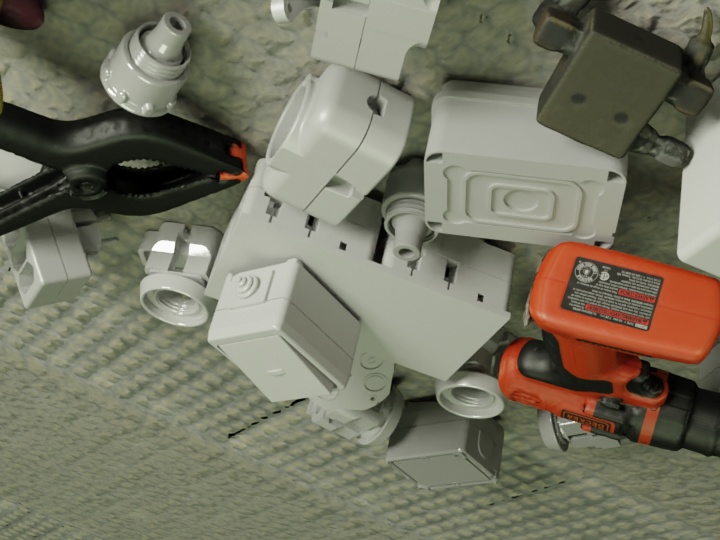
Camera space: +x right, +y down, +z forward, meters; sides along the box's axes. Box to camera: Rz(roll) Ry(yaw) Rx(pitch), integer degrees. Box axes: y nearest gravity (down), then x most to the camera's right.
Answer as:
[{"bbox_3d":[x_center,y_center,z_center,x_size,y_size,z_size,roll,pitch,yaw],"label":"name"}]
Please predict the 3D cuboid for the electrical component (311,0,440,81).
[{"bbox_3d":[0.013,-0.144,0.533,0.056,0.050,0.089,15,147,-2],"label":"electrical component"}]

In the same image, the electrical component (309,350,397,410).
[{"bbox_3d":[-0.010,0.066,0.830,0.080,0.051,0.080,-2,124,-3],"label":"electrical component"}]

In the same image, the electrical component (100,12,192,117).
[{"bbox_3d":[-0.118,-0.122,0.618,0.048,0.048,0.062,27,137,-20],"label":"electrical component"}]

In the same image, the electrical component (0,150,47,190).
[{"bbox_3d":[-0.252,-0.082,0.724,0.081,0.043,0.043,21,146,-11],"label":"electrical component"}]

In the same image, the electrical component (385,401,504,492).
[{"bbox_3d":[0.069,0.150,0.935,0.096,0.061,0.062,-15,137,35],"label":"electrical component"}]

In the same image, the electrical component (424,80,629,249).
[{"bbox_3d":[0.096,-0.061,0.620,0.113,0.057,0.078,7,146,9],"label":"electrical component"}]

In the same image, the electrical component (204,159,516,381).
[{"bbox_3d":[0.000,0.000,0.740,0.186,0.060,0.105,20,146,-10],"label":"electrical component"}]

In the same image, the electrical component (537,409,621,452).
[{"bbox_3d":[0.176,0.121,0.870,0.055,0.048,0.066,-14,138,23],"label":"electrical component"}]

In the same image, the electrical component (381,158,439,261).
[{"bbox_3d":[0.034,-0.035,0.674,0.043,0.062,0.043,9,146,6],"label":"electrical component"}]

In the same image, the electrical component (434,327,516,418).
[{"bbox_3d":[0.089,0.077,0.825,0.078,0.057,0.058,36,141,-30],"label":"electrical component"}]

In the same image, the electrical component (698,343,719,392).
[{"bbox_3d":[0.282,0.078,0.761,0.062,0.061,0.096,15,153,-2],"label":"electrical component"}]

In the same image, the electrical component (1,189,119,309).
[{"bbox_3d":[-0.212,-0.024,0.776,0.076,0.083,0.047,-12,163,-36],"label":"electrical component"}]

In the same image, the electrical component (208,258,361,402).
[{"bbox_3d":[-0.053,0.040,0.705,0.062,0.061,0.096,-12,139,33],"label":"electrical component"}]

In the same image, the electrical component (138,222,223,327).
[{"bbox_3d":[-0.129,0.005,0.795,0.078,0.057,0.058,7,146,10],"label":"electrical component"}]

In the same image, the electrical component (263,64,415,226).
[{"bbox_3d":[-0.018,-0.076,0.641,0.059,0.053,0.095,25,145,-16],"label":"electrical component"}]

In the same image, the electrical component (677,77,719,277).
[{"bbox_3d":[0.226,-0.041,0.556,0.109,0.108,0.056,21,149,-11],"label":"electrical component"}]

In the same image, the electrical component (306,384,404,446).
[{"bbox_3d":[-0.001,0.114,0.911,0.057,0.058,0.078,31,143,-19],"label":"electrical component"}]
